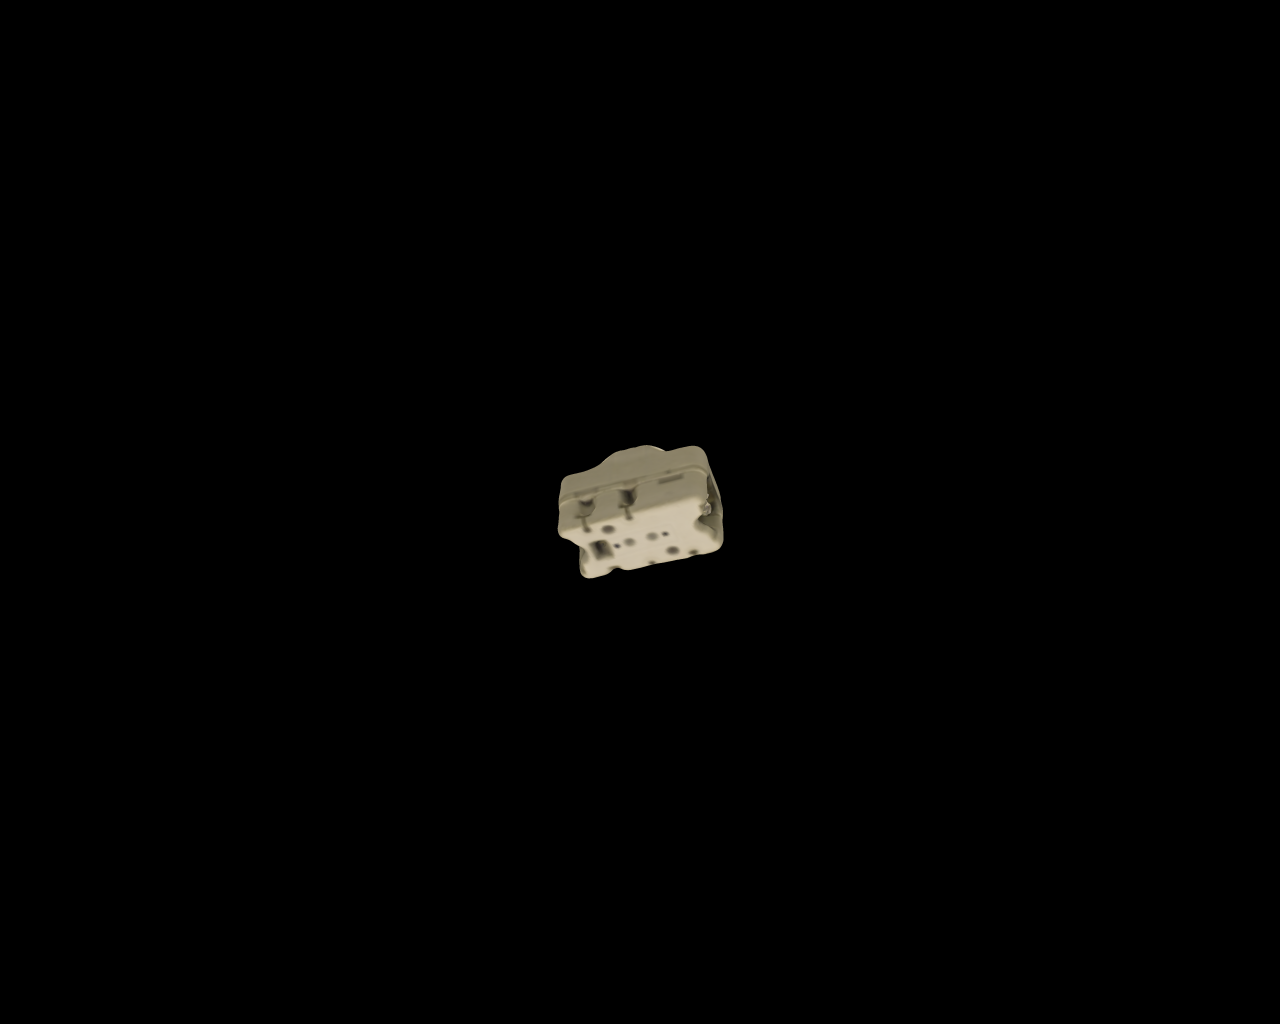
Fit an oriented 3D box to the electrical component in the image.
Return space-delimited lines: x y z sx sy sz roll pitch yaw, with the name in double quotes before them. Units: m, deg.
"electrical component" 0.001 -0.003 0.650 0.089 0.056 0.050 -13 -47 12
